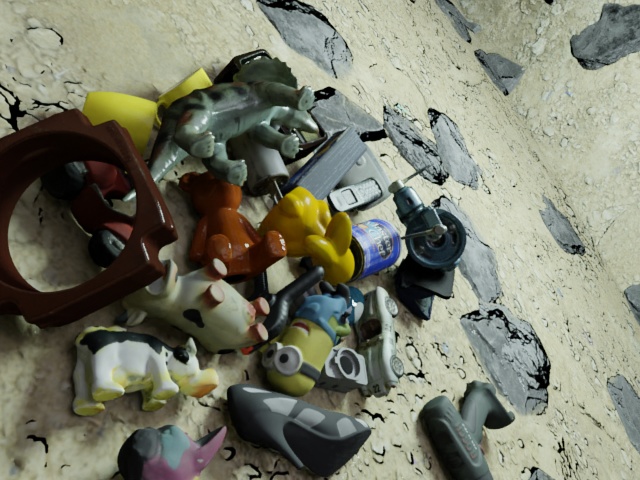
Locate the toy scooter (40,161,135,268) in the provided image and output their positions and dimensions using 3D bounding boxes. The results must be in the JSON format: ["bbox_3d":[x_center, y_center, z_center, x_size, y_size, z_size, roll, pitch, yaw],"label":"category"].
[{"bbox_3d":[-0.273,-0.056,0.712,0.184,0.075,0.135,59,35,0],"label":"toy scooter"}]

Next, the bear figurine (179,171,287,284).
[{"bbox_3d":[-0.138,-0.037,0.804,0.120,0.132,0.196,-1,68,-27],"label":"bear figurine"}]

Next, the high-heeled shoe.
[{"bbox_3d":[-0.026,0.256,0.766,0.145,0.086,0.248,39,9,30],"label":"high-heeled shoe"}]

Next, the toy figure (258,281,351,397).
[{"bbox_3d":[-0.012,0.146,0.797,0.089,0.082,0.180,48,56,-15],"label":"toy figure"}]

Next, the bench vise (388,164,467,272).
[{"bbox_3d":[0.212,-0.036,1.063,0.240,0.129,0.223,7,61,-83],"label":"bench vise"}]

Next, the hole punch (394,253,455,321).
[{"bbox_3d":[0.213,0.094,1.140,0.116,0.092,0.142,26,42,2],"label":"hole punch"}]

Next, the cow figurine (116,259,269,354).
[{"bbox_3d":[-0.169,0.083,0.691,0.194,0.127,0.085,45,24,-39],"label":"cow figurine"}]

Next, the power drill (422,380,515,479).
[{"bbox_3d":[0.293,0.375,1.005,0.207,0.086,0.232,-28,81,-46],"label":"power drill"}]

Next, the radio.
[{"bbox_3d":[-0.097,-0.262,1.071,0.229,0.073,0.131,53,36,-2],"label":"radio"}]

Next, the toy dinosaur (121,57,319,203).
[{"bbox_3d":[-0.150,-0.179,0.811,0.405,0.131,0.192,-25,42,-35],"label":"toy dinosaur"}]

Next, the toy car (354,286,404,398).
[{"bbox_3d":[0.098,0.176,0.940,0.056,0.073,0.202,32,41,-33],"label":"toy car"}]

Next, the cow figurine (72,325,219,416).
[{"bbox_3d":[-0.202,0.148,0.636,0.167,0.068,0.098,12,48,-44],"label":"cow figurine"}]

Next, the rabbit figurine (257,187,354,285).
[{"bbox_3d":[-0.002,-0.003,0.871,0.122,0.162,0.173,-39,93,-22],"label":"rabbit figurine"}]

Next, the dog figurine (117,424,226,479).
[{"bbox_3d":[-0.149,0.298,0.543,0.191,0.108,0.219,45,34,-11],"label":"dog figurine"}]

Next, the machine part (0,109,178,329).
[{"bbox_3d":[-0.275,-0.022,0.585,0.201,0.087,0.201,-27,78,-8],"label":"machine part"}]

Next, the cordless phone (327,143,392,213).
[{"bbox_3d":[0.055,-0.123,1.127,0.184,0.089,0.146,-23,80,-49],"label":"cordless phone"}]

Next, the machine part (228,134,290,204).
[{"bbox_3d":[-0.121,-0.168,0.969,0.079,0.079,0.243,-8,67,-51],"label":"machine part"}]

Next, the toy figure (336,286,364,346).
[{"bbox_3d":[0.032,0.133,0.909,0.064,0.058,0.154,60,33,-15],"label":"toy figure"}]

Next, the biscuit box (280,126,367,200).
[{"bbox_3d":[0.008,-0.137,1.043,0.062,0.059,0.203,52,55,-18],"label":"biscuit box"}]

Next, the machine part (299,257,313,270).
[{"bbox_3d":[-0.018,-0.003,0.954,0.139,0.084,0.039,59,1,18],"label":"machine part"}]
